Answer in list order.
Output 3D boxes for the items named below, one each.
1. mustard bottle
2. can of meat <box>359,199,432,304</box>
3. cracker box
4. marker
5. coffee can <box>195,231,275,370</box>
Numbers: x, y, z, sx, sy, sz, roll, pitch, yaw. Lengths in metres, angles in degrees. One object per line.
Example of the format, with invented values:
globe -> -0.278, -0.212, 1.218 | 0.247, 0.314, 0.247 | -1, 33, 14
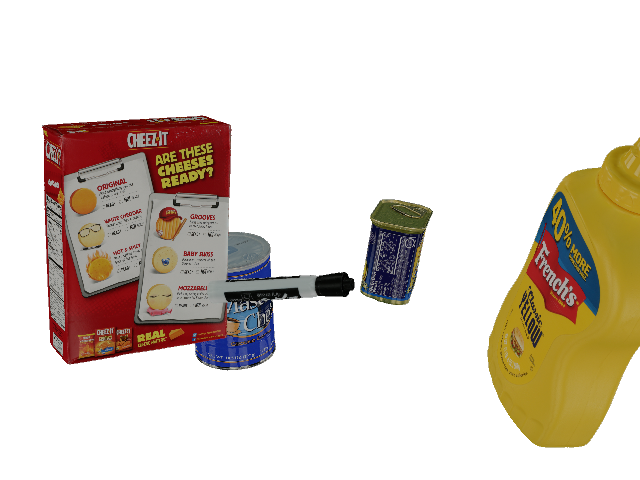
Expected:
mustard bottle -> 0.146, 0.020, 0.571 | 0.058, 0.192, 0.096 | 3, 44, -13
can of meat -> 0.077, 0.011, 1.104 | 0.057, 0.084, 0.102 | 12, 17, 8
cracker box -> -0.171, -0.005, 1.001 | 0.163, 0.214, 0.072 | -7, 18, -30
marker -> -0.031, 0.037, 0.830 | 0.121, 0.020, 0.020 | -4, -2, 23
coffee can -> -0.109, 0.073, 1.315 | 0.103, 0.140, 0.103 | -2, 25, 1
